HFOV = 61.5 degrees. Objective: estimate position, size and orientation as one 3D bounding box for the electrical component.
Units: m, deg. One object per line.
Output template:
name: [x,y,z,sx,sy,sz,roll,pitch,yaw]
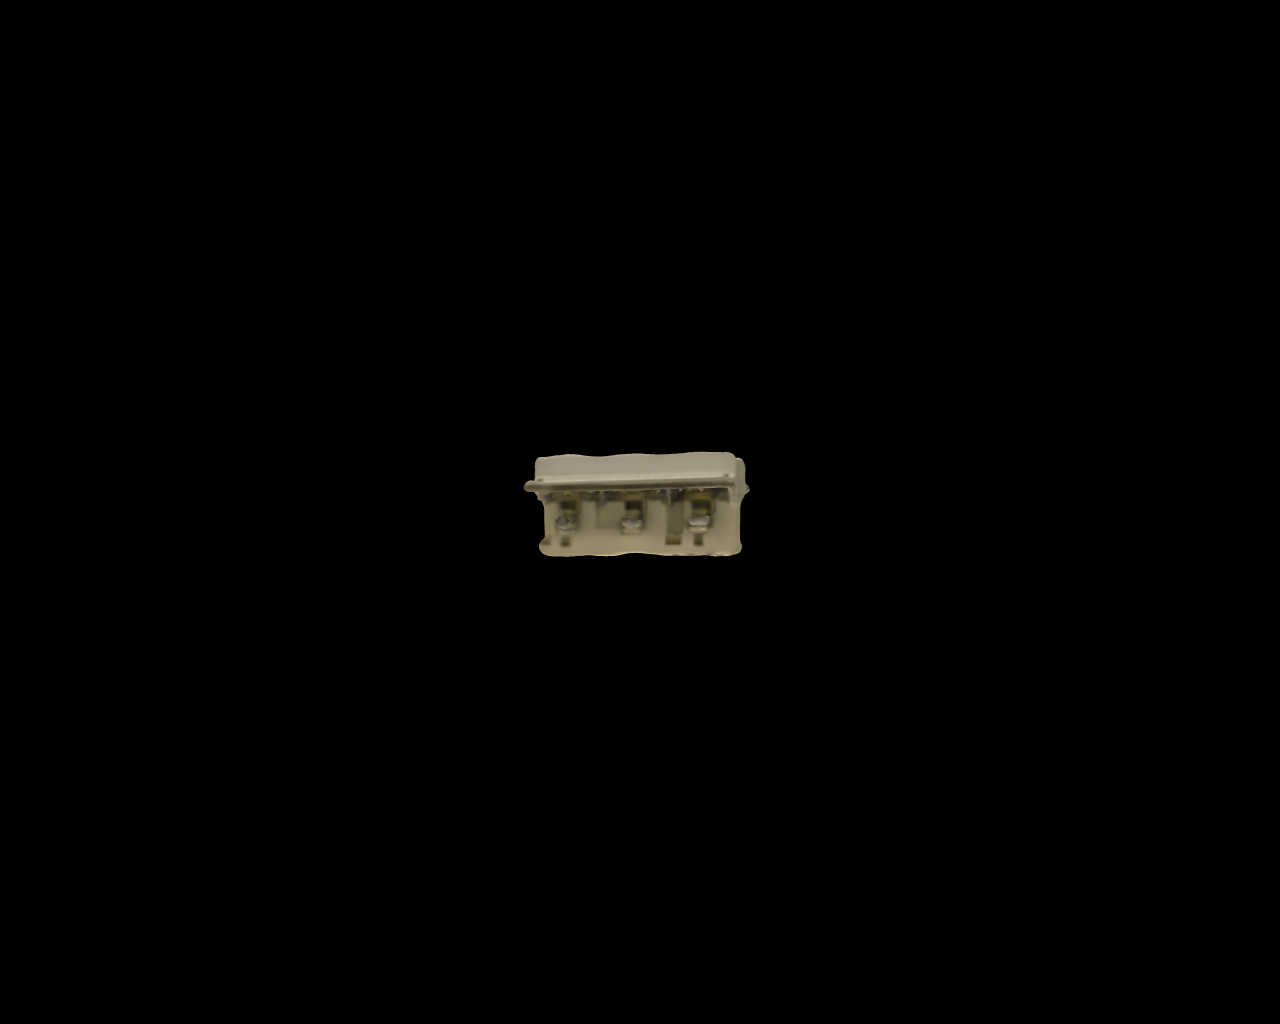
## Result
electrical component: [0.001,-0.003,0.650,0.121,0.063,0.079,0,0,13]
